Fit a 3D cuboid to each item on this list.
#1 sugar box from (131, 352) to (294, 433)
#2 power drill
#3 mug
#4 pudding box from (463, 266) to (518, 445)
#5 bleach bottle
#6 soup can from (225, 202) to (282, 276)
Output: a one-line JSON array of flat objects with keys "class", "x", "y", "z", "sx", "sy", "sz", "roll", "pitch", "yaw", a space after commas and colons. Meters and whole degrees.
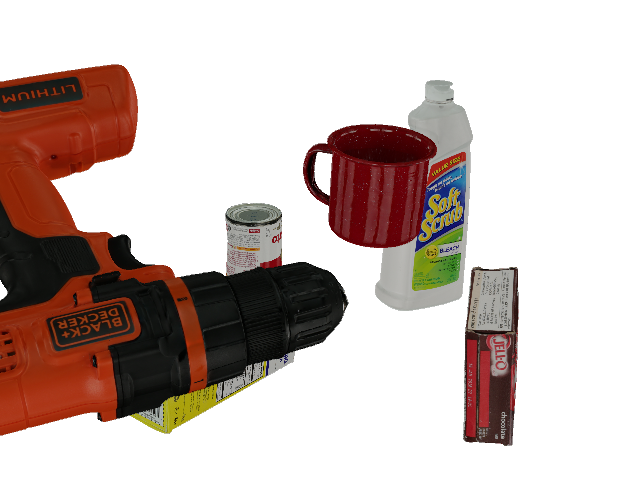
[{"class": "sugar box", "x": -0.111, "y": 0.108, "z": 0.977, "sx": 0.093, "sy": 0.048, "sz": 0.175, "roll": 22, "pitch": 31, "yaw": 31}, {"class": "power drill", "x": -0.100, "y": -0.004, "z": 0.510, "sx": 0.184, "sy": 0.188, "sz": 0.057, "roll": -12, "pitch": -40, "yaw": -20}, {"class": "mug", "x": 0.038, "y": -0.048, "z": 0.919, "sx": 0.117, "sy": 0.081, "sz": 0.093, "roll": 14, "pitch": 28, "yaw": 19}, {"class": "pudding box", "x": 0.124, "y": 0.081, "z": 0.775, "sx": 0.039, "sy": 0.090, "sz": 0.113, "roll": 2, "pitch": 23, "yaw": 8}, {"class": "bleach bottle", "x": 0.118, "y": -0.052, "z": 1.192, "sx": 0.102, "sy": 0.251, "sz": 0.068, "roll": -9, "pitch": 23, "yaw": -27}, {"class": "soup can", "x": -0.079, "y": 0.014, "z": 1.259, "sx": 0.068, "sy": 0.102, "sz": 0.068, "roll": 1, "pitch": 23, "yaw": -1}]
